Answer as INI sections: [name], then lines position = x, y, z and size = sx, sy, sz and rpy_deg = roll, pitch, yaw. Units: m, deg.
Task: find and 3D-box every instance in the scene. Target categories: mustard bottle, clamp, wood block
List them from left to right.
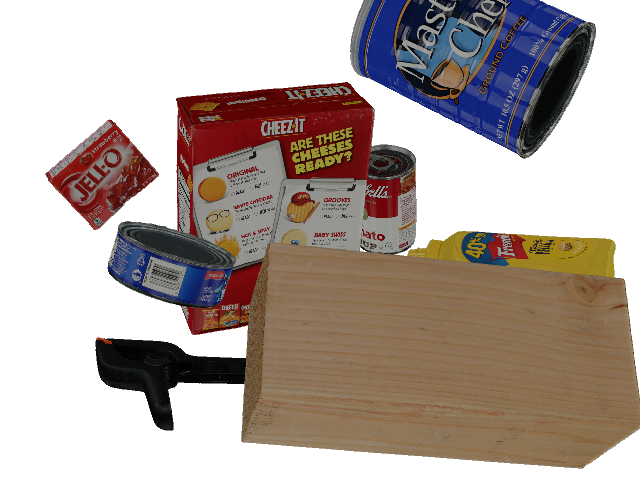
[clamp]
position = -0.165, 0.137, 1.087
size = 0.210, 0.036, 0.164
rpy_deg = 10, 17, 32
[wood block]
position = 0.064, 0.069, 0.611
size = 0.206, 0.091, 0.090
rpy_deg = 6, -29, -8
[mustard bottle]
position = 0.176, 0.025, 1.006
size = 0.192, 0.058, 0.096
rpy_deg = 4, 27, 19

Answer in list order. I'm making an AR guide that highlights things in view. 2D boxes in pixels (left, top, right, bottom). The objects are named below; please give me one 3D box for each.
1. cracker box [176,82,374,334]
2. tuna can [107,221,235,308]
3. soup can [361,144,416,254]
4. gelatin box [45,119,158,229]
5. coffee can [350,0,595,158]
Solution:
[cracker box]
position = -0.046, -0.029, 0.968
size = 0.164, 0.214, 0.072
rpy_deg = -8, 33, -19
[tuna can]
position = -0.105, 0.017, 0.751
size = 0.086, 0.034, 0.086
rpy_deg = 18, 10, -3
[soup can]
position = 0.070, -0.044, 1.159
size = 0.068, 0.102, 0.068
rpy_deg = -3, 35, 2
[gelatin box]
position = -0.223, -0.067, 1.091
size = 0.089, 0.073, 0.030
rpy_deg = -42, 29, -5
[coffee can]
position = 0.107, -0.135, 0.755
size = 0.140, 0.103, 0.102
rpy_deg = 30, 11, 19
